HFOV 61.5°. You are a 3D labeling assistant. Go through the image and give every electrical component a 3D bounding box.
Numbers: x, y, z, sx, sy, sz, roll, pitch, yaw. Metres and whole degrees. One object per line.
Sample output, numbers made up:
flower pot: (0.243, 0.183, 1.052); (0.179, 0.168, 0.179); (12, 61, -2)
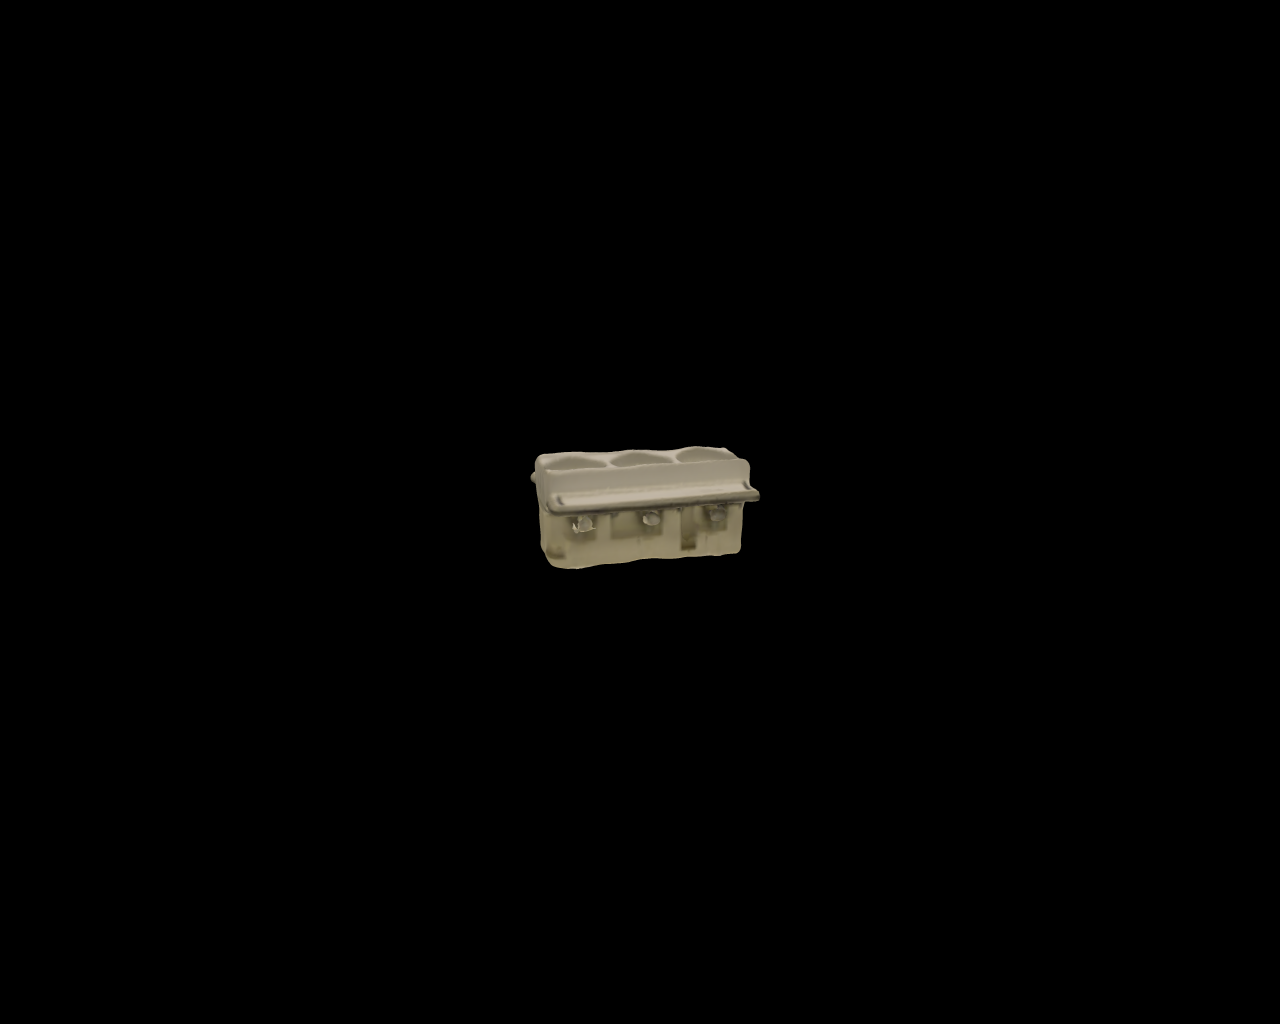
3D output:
electrical component: (0.001, -0.003, 0.650); (0.121, 0.063, 0.079); (-4, 16, -14)
